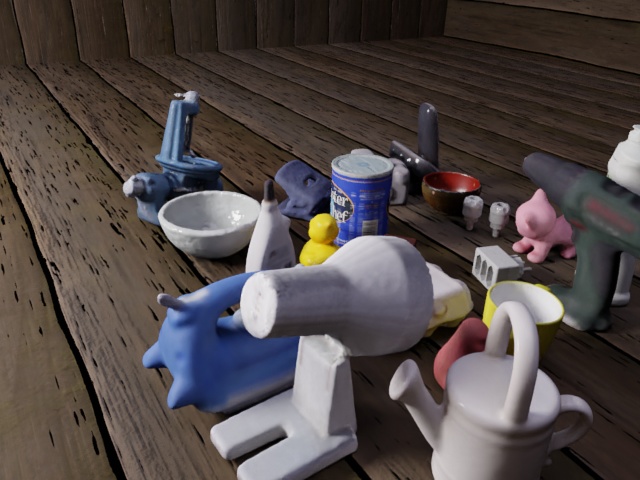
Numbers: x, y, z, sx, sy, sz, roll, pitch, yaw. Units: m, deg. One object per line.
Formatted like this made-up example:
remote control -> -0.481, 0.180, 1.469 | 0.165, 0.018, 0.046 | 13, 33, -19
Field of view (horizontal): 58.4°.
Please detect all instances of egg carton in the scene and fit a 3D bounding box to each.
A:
egg carton -> 0.125, 0.085, 0.765 | 0.151, 0.069, 0.107 | -15, 32, -29

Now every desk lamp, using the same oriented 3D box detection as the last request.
desk lamp -> 0.001, 0.109, 0.554 | 0.204, 0.214, 0.117 | -18, 33, -33

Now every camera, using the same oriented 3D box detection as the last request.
camera -> 0.097, -0.137, 1.157 | 0.143, 0.101, 0.136 | -3, 28, -9

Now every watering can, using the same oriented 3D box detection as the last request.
watering can -> 0.154, 0.146, 0.514 | 0.173, 0.194, 0.100 | -6, 29, -15

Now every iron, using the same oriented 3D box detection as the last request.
iron -> -0.069, 0.091, 0.663 | 0.259, 0.141, 0.118 | -16, 33, -31

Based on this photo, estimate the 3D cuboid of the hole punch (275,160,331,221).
hole punch -> -0.025, -0.095, 1.078 | 0.101, 0.091, 0.109 | 11, 29, 18

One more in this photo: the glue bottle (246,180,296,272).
glue bottle -> -0.069, -0.004, 0.810 | 0.037, 0.173, 0.078 | 25, 35, 37

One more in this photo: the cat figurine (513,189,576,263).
cat figurine -> 0.371, -0.027, 0.945 | 0.128, 0.118, 0.067 | -9, 29, -20

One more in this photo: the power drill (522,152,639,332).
power drill -> 0.358, 0.008, 0.779 | 0.076, 0.208, 0.228 | -19, 34, -34

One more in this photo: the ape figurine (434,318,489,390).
ape figurine -> 0.171, 0.132, 0.654 | 0.075, 0.092, 0.078 | 23, 34, 35

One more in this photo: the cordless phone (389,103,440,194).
cordless phone -> 0.206, -0.203, 1.199 | 0.094, 0.185, 0.147 | -10, 30, -21

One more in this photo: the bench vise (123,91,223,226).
bench vise -> -0.249, -0.142, 1.012 | 0.121, 0.220, 0.207 | 9, 28, 13

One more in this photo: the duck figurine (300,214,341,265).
duck figurine -> 0.008, 0.003, 0.896 | 0.078, 0.086, 0.104 | -8, 29, -18

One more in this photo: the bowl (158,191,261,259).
bowl -> -0.175, -0.016, 0.934 | 0.167, 0.075, 0.167 | 2, 27, -1
